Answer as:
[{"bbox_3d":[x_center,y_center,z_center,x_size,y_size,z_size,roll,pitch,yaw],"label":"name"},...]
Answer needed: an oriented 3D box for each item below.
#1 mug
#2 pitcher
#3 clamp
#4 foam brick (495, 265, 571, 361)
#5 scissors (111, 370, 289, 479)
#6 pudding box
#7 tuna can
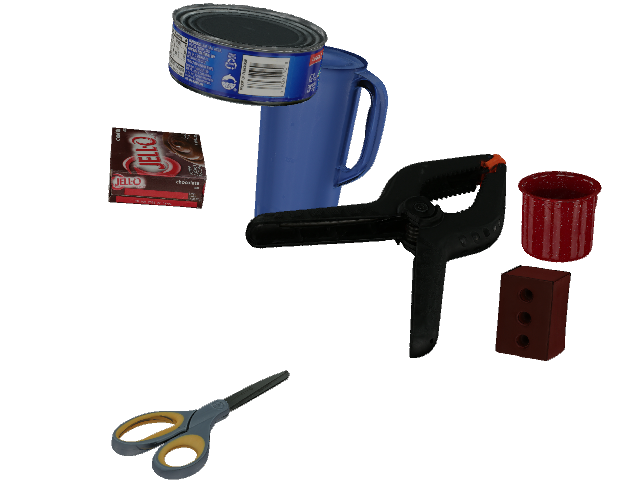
[{"bbox_3d":[0.284,-0.030,1.245,0.117,0.081,0.093,-25,32,-39],"label":"mug"},{"bbox_3d":[-0.011,-0.126,1.384,0.144,0.243,0.149,0,23,-18],"label":"pitcher"},{"bbox_3d":[0.075,-0.003,0.771,0.209,0.036,0.165,-27,51,-31],"label":"clamp"},{"bbox_3d":[0.198,0.067,0.994,0.053,0.078,0.051,8,13,30],"label":"foam brick"},{"bbox_3d":[-0.092,0.170,0.987,0.201,0.016,0.096,-12,33,-31],"label":"scissors"},{"bbox_3d":[-0.161,-0.072,1.042,0.090,0.039,0.113,4,24,-13],"label":"pudding box"},{"bbox_3d":[-0.041,-0.104,0.591,0.086,0.034,0.086,8,25,-4],"label":"tuna can"}]
